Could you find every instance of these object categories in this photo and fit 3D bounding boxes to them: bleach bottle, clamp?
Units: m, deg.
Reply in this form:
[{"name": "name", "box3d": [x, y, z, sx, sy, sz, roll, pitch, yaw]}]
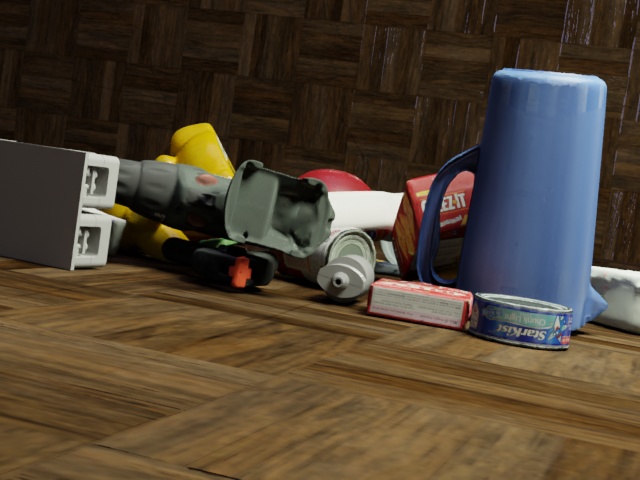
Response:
[{"name": "bleach bottle", "box3d": [0.038, -0.025, 1.293, 0.250, 0.068, 0.103, -8, -19, -27]}, {"name": "clamp", "box3d": [-0.079, 0.024, 1.036, 0.120, 0.039, 0.172, 2, 8, -21]}]

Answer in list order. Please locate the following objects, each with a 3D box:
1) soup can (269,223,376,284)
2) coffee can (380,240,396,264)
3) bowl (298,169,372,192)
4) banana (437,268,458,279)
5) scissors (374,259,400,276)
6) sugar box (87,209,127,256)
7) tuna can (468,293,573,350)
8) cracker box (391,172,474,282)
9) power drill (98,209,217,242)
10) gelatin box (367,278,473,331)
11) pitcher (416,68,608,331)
[{"name": "soup can", "box3d": [0.003, 0.014, 1.132, 0.068, 0.068, 0.102, 6, 5, -39]}, {"name": "coffee can", "box3d": [0.152, -0.003, 1.495, 0.103, 0.103, 0.140, 9, 3, 19]}, {"name": "bowl", "box3d": [0.015, -0.054, 1.489, 0.162, 0.055, 0.162, 7, -23, 3]}, {"name": "banana", "box3d": [0.231, 0.056, 1.246, 0.198, 0.037, 0.069, 9, 3, 15]}, {"name": "scissors", "box3d": [0.110, 0.040, 1.403, 0.202, 0.016, 0.096, 9, 3, 8]}, {"name": "sugar box", "box3d": [-0.300, -0.030, 1.106, 0.176, 0.048, 0.093, 23, 7, 15]}, {"name": "tuna can", "box3d": [0.171, 0.068, 0.907, 0.086, 0.034, 0.086, 8, 3, -1]}, {"name": "cracker box", "box3d": [0.171, -0.022, 1.202, 0.164, 0.072, 0.214, -12, -14, -4]}, {"name": "power drill", "box3d": [-0.217, -0.025, 1.337, 0.184, 0.057, 0.188, -1, 8, -23]}, {"name": "gelatin box", "box3d": [0.091, 0.056, 0.956, 0.089, 0.030, 0.073, 9, 4, 10]}, {"name": "pitcher", "box3d": [0.195, -0.041, 1.029, 0.149, 0.243, 0.145, -1, 11, -34]}]
